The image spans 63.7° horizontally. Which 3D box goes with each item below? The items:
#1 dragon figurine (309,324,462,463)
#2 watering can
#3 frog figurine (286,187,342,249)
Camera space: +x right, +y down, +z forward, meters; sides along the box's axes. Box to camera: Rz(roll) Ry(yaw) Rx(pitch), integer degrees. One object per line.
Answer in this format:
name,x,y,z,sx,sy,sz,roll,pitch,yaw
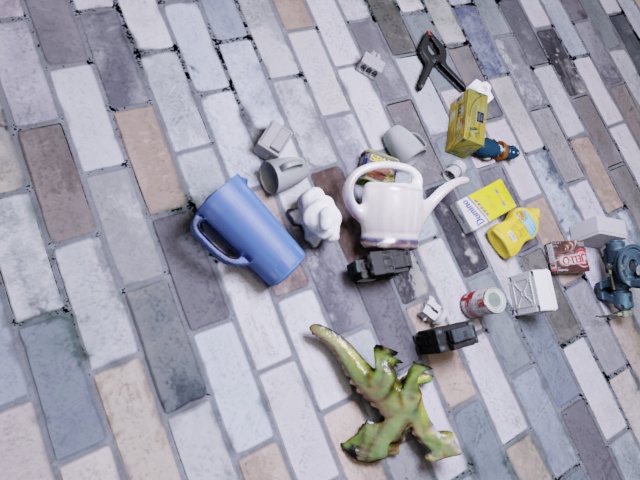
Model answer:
dragon figurine,0.127,0.365,1.133,0.410,0.121,0.246,22,75,-3
watering can,0.217,-0.078,1.272,0.348,0.104,0.224,3,91,-19
frog figurine,0.004,-0.060,1.185,0.123,0.157,0.138,-14,80,-24
